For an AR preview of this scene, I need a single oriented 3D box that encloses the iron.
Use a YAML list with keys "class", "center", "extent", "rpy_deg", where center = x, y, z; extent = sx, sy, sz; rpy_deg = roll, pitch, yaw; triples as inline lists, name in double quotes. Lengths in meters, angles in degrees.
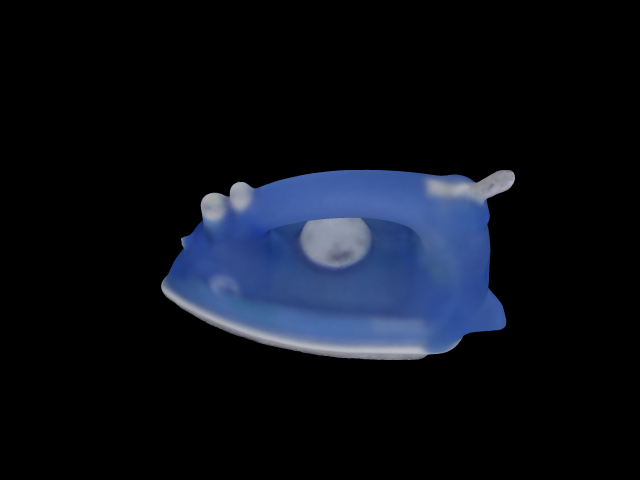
- class: "iron"
  center: [0.004, 0.001, 0.400]
  extent: [0.258, 0.141, 0.118]
  rpy_deg: [0, 53, 0]
